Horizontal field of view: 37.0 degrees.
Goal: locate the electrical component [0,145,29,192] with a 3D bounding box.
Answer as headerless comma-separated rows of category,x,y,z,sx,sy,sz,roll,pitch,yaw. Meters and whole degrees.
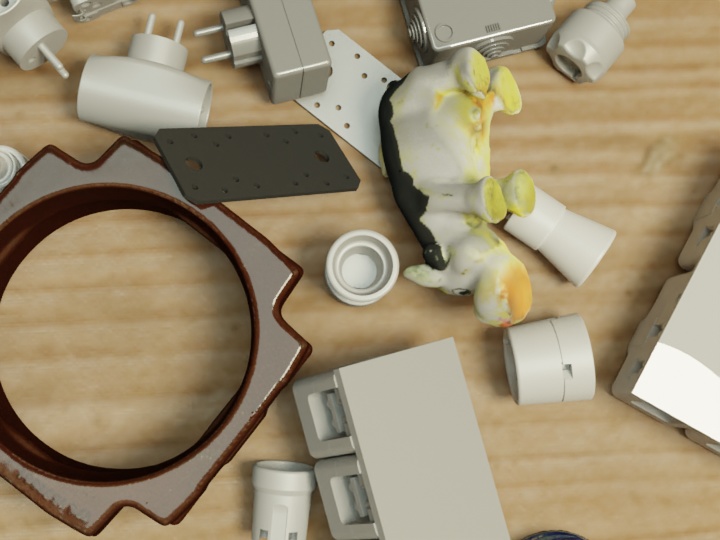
electrical component,-0.223,-0.061,0.666,0.035,0.061,0.035,0,84,-4

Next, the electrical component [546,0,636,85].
electrical component,0.157,-0.157,0.710,0.043,0.043,0.062,40,82,1

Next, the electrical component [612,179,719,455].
electrical component,0.253,0.022,0.688,0.105,0.060,0.186,29,83,0

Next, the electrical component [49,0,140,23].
electrical component,-0.174,-0.198,0.695,0.081,0.042,0.063,-24,90,-5

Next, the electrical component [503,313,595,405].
electrical component,0.118,0.058,0.680,0.047,0.055,0.055,-8,85,-1

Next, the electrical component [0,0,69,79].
electrical component,-0.210,-0.152,0.669,0.043,0.077,0.079,-41,89,-7

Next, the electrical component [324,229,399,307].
electrical component,0.000,0.000,0.677,0.045,0.055,0.045,0,84,-3

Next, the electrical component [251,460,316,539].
electrical component,-0.048,0.144,0.668,0.040,0.040,0.046,5,89,-3

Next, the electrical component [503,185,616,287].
electrical component,0.126,-0.025,0.696,0.065,0.044,0.044,35,83,5

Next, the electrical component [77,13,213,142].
electrical component,-0.133,-0.125,0.688,0.077,0.043,0.079,13,83,-2

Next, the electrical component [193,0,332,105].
electrical component,-0.067,-0.151,0.686,0.076,0.047,0.083,-16,79,-10

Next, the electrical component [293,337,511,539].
electrical component,0.025,0.126,0.650,0.089,0.062,0.150,-12,84,-36

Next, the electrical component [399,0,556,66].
electrical component,0.073,-0.184,0.705,0.100,0.048,0.099,-15,85,-5
